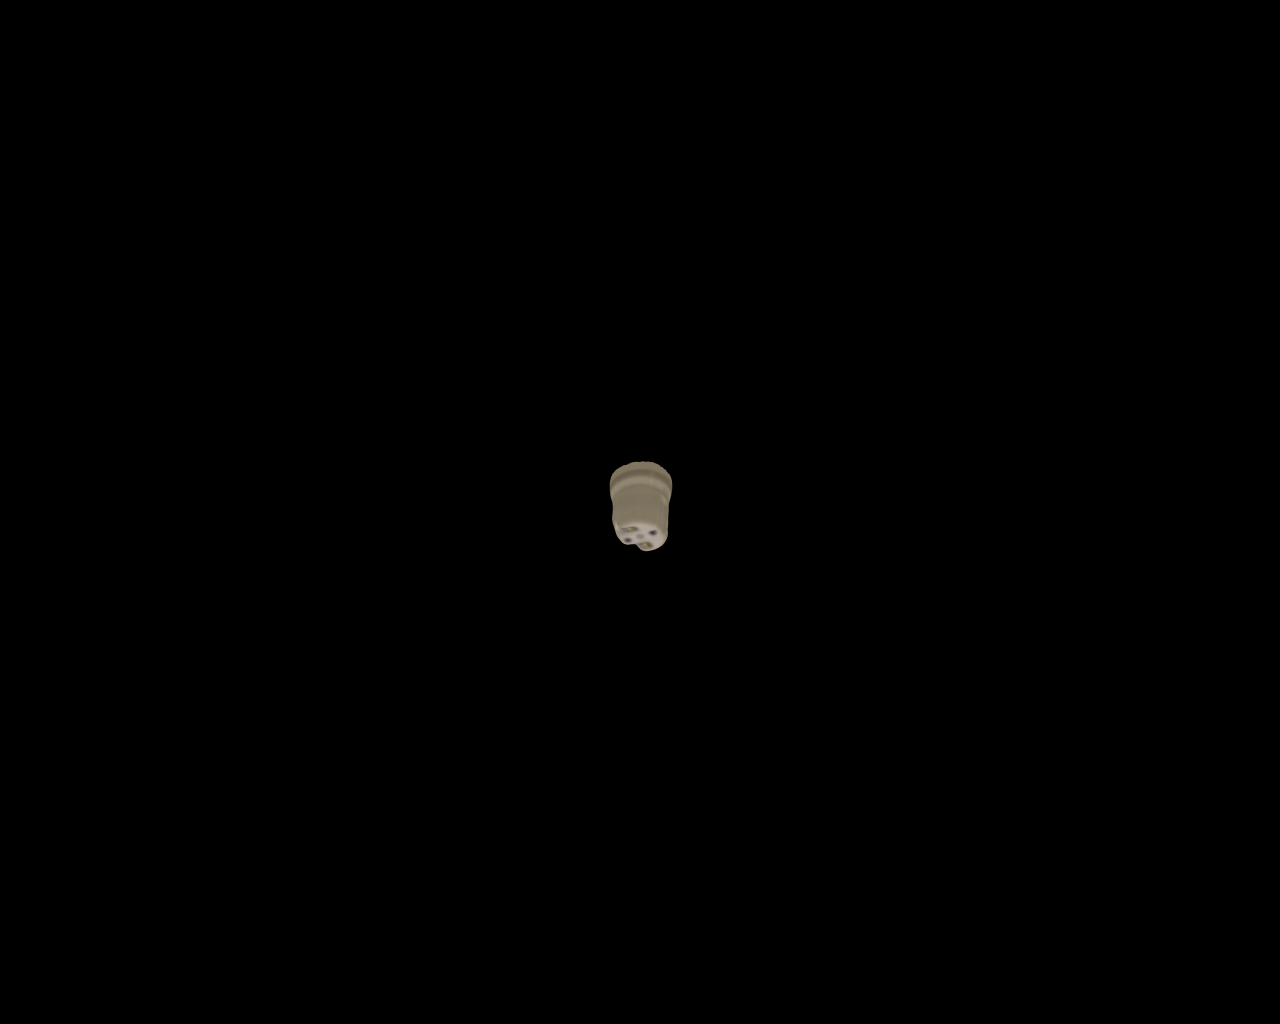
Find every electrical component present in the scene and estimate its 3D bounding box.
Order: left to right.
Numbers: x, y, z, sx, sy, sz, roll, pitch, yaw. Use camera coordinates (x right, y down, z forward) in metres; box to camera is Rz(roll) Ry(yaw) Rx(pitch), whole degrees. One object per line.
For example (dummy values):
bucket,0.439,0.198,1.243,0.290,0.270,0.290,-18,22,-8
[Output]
electrical component,0.001,-0.003,0.650,0.040,0.046,0.040,0,-38,0
